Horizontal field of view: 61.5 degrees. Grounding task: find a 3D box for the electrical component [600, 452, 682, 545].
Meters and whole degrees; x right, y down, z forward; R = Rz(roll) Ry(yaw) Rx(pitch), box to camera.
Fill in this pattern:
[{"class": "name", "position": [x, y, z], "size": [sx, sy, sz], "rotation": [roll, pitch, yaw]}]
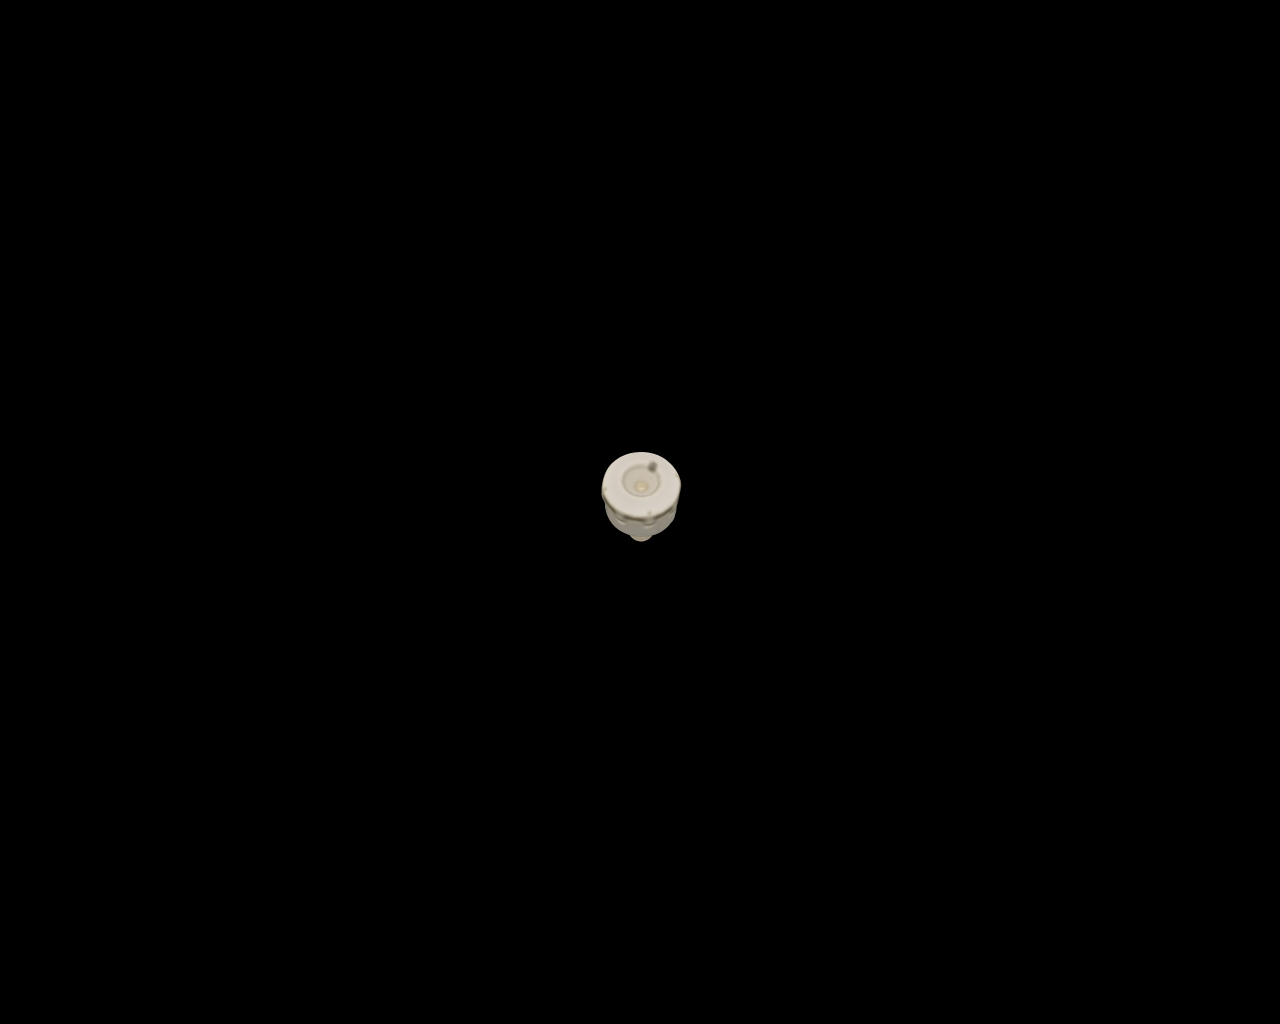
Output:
[{"class": "electrical component", "position": [0.001, -0.003, 0.650], "size": [0.048, 0.048, 0.062], "rotation": [0, -32, 0]}]
